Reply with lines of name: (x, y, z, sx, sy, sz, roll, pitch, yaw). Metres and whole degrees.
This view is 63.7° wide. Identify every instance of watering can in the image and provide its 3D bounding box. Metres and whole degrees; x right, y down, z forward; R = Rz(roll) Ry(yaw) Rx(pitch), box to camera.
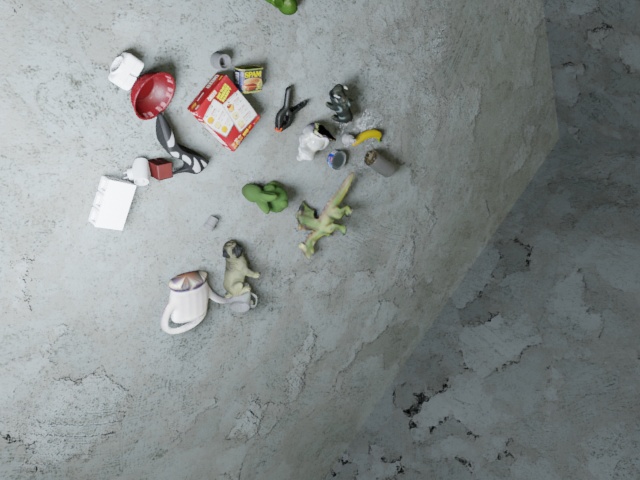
watering can: (-0.456, 0.212, 1.923, 0.352, 0.104, 0.220, -28, 129, -52)

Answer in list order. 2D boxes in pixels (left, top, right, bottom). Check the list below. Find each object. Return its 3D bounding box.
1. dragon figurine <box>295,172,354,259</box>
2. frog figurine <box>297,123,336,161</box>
dragon figurine: (0.007, -0.113, 2.249, 0.243, 0.123, 0.406, 4, 105, -39)
frog figurine: (-0.035, -0.391, 2.084, 0.157, 0.124, 0.138, -42, 160, 32)
